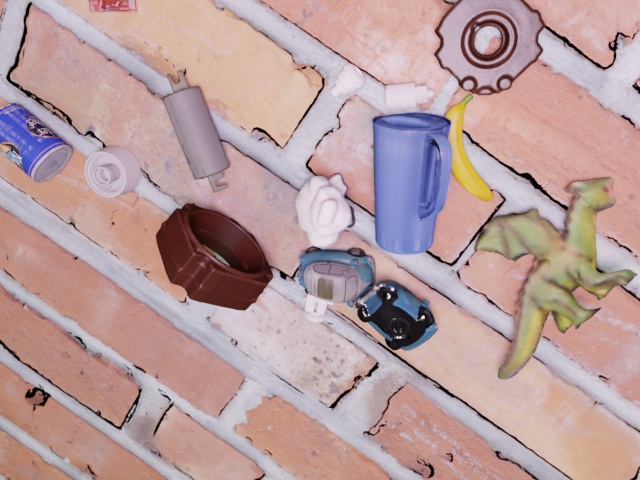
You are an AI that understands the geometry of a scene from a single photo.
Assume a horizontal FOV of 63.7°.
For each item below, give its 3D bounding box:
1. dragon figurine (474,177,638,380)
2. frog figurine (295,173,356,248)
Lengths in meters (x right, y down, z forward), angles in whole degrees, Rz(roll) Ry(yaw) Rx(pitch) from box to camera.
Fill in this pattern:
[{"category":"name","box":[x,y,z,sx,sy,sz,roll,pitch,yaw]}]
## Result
[{"category":"dragon figurine","box":[0.396,0.057,0.946,0.245,0.123,0.405,46,112,14]},{"category":"frog figurine","box":[0.003,-0.048,0.955,0.123,0.162,0.135,9,112,12]}]
